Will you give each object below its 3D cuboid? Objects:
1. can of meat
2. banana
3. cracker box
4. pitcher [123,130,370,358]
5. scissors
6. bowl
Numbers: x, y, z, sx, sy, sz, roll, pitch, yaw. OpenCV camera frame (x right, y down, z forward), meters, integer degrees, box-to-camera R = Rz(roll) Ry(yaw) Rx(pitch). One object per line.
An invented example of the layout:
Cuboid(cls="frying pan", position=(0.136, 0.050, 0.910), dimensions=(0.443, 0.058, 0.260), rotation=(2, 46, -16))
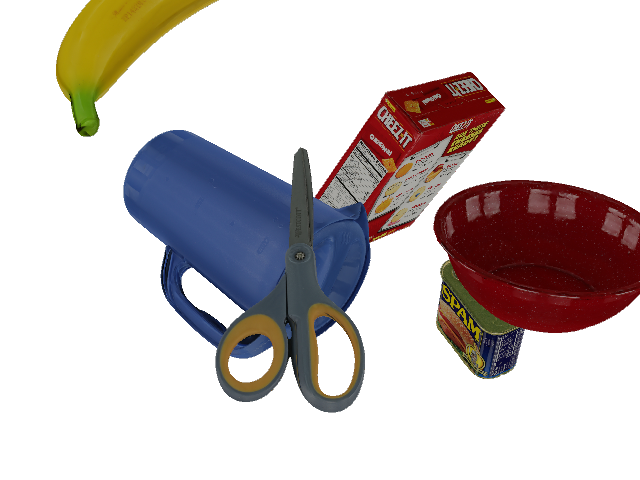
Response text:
Cuboid(cls="can of meat", position=(0.159, 0.077, 1.066), dimensions=(0.057, 0.084, 0.102), rotation=(-21, 52, -18))
Cuboid(cls="banana", position=(-0.065, -0.123, 0.539), dimensions=(0.070, 0.197, 0.037), rotation=(39, -23, 18))
Cuboid(cls="cracker box", position=(0.089, -0.086, 1.217), dimensions=(0.163, 0.072, 0.214), rotation=(-22, -25, -45))
Cuboid(cls="pitcher", position=(-0.086, -0.005, 1.033), dimensions=(0.243, 0.145, 0.148), rotation=(32, 34, 33))
Cuboid(cls="scissors", position=(-0.029, 0.023, 0.662), dimensions=(0.096, 0.202, 0.016), rotation=(-14, -38, -7))
Cuboid(cls="bowl", position=(0.158, 0.017, 0.750), dimensions=(0.162, 0.055, 0.162), rotation=(2, 30, -1))
